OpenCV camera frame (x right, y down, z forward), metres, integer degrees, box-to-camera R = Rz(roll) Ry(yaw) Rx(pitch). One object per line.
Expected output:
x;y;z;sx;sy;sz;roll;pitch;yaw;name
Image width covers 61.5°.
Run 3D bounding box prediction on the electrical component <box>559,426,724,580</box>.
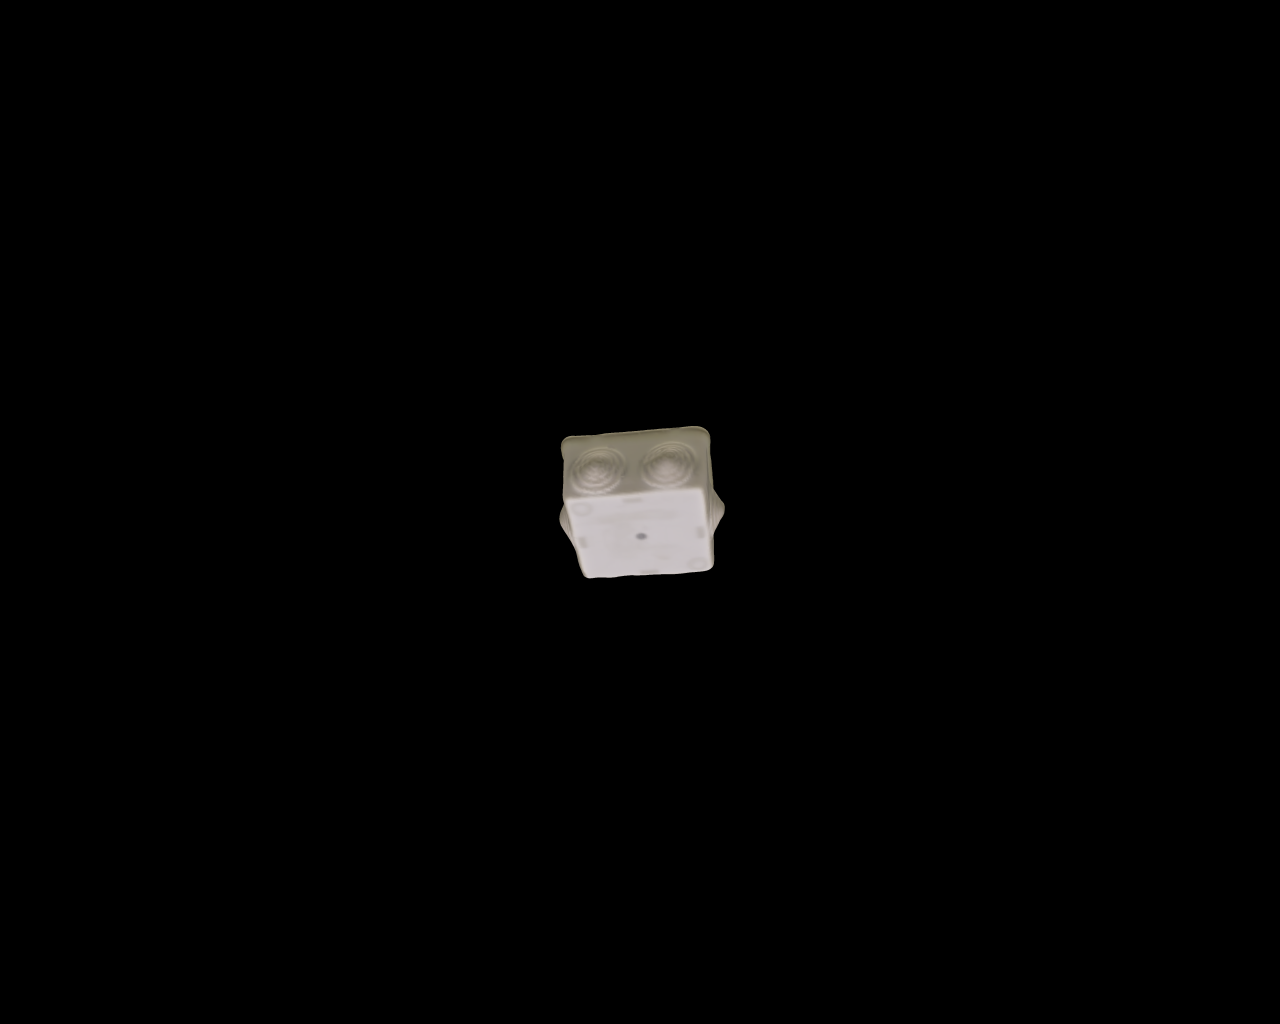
0.001;-0.003;0.650;0.100;0.048;0.099;-4;-39;5;electrical component
